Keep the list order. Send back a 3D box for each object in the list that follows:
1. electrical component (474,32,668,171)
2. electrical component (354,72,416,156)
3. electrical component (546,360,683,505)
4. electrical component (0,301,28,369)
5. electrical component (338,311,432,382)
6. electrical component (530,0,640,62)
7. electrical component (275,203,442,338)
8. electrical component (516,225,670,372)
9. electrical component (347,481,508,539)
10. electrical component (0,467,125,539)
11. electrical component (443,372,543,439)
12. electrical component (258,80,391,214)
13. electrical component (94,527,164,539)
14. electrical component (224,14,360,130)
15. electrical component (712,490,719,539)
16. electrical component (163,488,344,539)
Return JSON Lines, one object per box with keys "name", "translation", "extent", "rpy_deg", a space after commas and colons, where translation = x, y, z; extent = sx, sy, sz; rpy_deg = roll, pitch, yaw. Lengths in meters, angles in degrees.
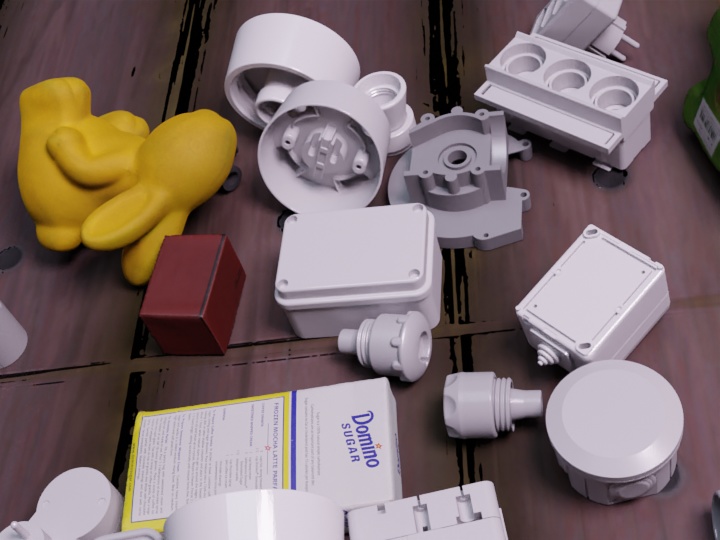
{"name": "electrical component", "translation": [0.162, -0.129, 0.827], "extent": [0.121, 0.063, 0.078], "rpy_deg": [29, 66, 33]}
{"name": "electrical component", "translation": [0.021, -0.126, 0.871], "extent": [0.045, 0.055, 0.045], "rpy_deg": [-8, 51, 10]}
{"name": "electrical component", "translation": [0.156, 0.100, 0.658], "extent": [0.080, 0.051, 0.080], "rpy_deg": [-8, 51, 10]}
{"name": "electrical component", "translation": [-0.292, 0.036, 0.820], "extent": [0.043, 0.081, 0.043], "rpy_deg": [-8, 51, 10]}
{"name": "electrical component", "translation": [0.016, 0.051, 0.743], "extent": [0.062, 0.048, 0.048], "rpy_deg": [2, 54, 26]}
{"name": "electrical component", "translation": [0.189, -0.194, 0.870], "extent": [0.076, 0.083, 0.047], "rpy_deg": [29, 59, -10]}
{"name": "electrical component", "translation": [0.000, 0.000, 0.778], "extent": [0.113, 0.057, 0.078], "rpy_deg": [-5, 52, 13]}
{"name": "electrical component", "translation": [0.151, 0.031, 0.711], "extent": [0.096, 0.061, 0.062], "rpy_deg": [-47, 55, -11]}
{"name": "electrical component", "translation": [0.043, 0.169, 0.637], "extent": [0.089, 0.050, 0.055], "rpy_deg": [-14, 50, 6]}
{"name": "electrical component", "translation": [-0.210, 0.184, 0.684], "extent": [0.052, 0.073, 0.138], "rpy_deg": [22, 62, 29]}
{"name": "electrical component", "translation": [0.086, 0.087, 0.694], "extent": [0.062, 0.043, 0.043], "rpy_deg": [-3, 52, 13]}
{"name": "electrical component", "translation": [-0.026, -0.095, 0.837], "extent": [0.099, 0.099, 0.064], "rpy_deg": [4, 48, 19]}
{"name": "electrical component", "translation": [-0.134, 0.213, 0.649], "extent": [0.054, 0.059, 0.095], "rpy_deg": [-12, 51, 7]}
{"name": "electrical component", "translation": [-0.059, -0.151, 0.884], "extent": [0.108, 0.108, 0.060], "rpy_deg": [5, 61, 20]}
{"name": "electrical component", "translation": [0.228, 0.144, 0.611], "extent": [0.046, 0.040, 0.040], "rpy_deg": [-4, 52, 5]}
{"name": "electrical component", "translation": [-0.060, 0.176, 0.628], "extent": [0.108, 0.108, 0.060], "rpy_deg": [-12, 57, 7]}
